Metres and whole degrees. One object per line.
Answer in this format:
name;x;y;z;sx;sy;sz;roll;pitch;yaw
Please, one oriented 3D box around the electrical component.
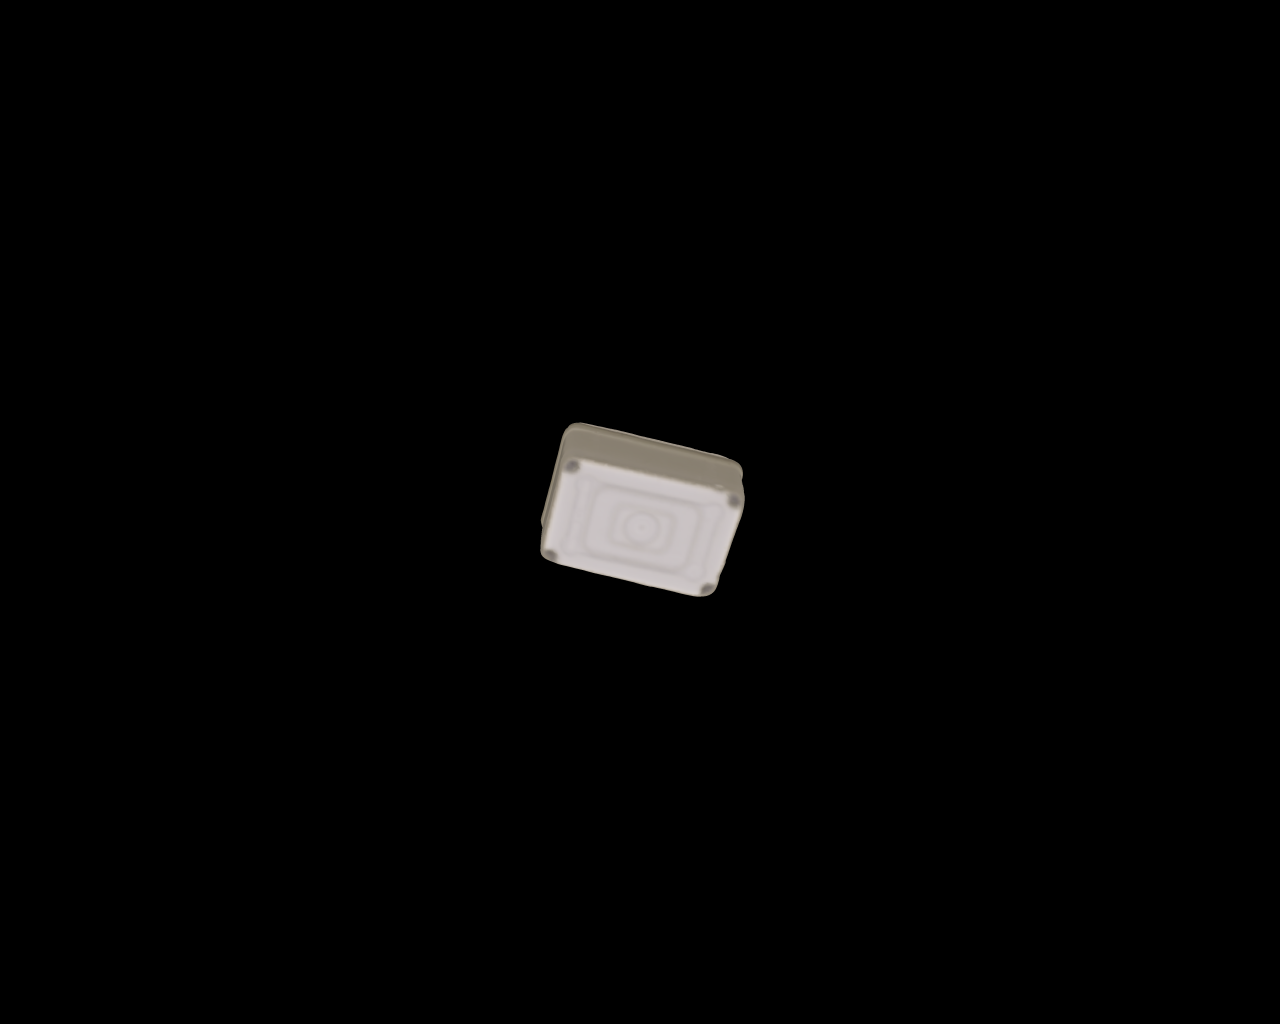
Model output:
electrical component;0.001;-0.003;0.650;0.113;0.078;0.057;14;26;-7
